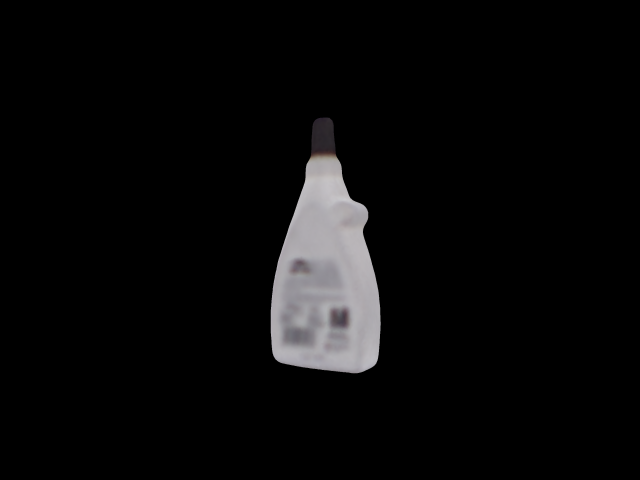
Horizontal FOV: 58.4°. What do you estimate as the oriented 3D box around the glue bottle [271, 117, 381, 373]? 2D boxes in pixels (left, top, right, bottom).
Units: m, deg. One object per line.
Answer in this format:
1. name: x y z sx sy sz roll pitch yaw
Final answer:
1. glue bottle: 0.004 0.001 0.400 0.078 0.173 0.037 1 3 28
